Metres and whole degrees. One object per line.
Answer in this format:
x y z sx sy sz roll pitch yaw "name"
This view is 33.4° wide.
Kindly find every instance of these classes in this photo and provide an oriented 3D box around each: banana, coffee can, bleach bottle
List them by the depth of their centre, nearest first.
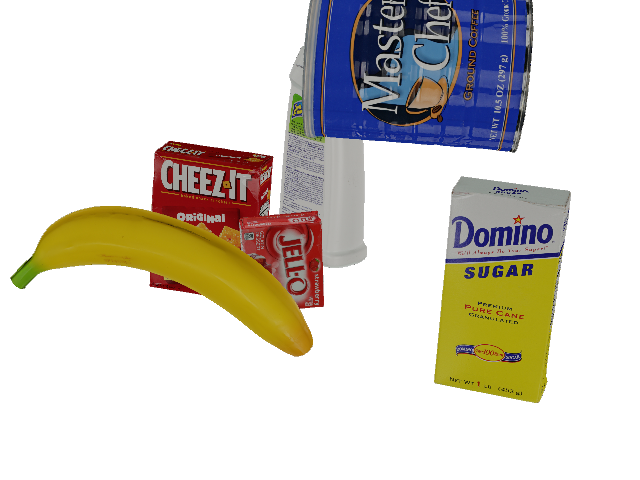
-0.094 0.019 0.680 0.197 0.070 0.037 15 29 -2 "banana"
0.063 -0.114 0.707 0.140 0.103 0.103 5 0 4 "coffee can"
0.007 -0.104 1.133 0.103 0.251 0.067 20 24 40 "bleach bottle"

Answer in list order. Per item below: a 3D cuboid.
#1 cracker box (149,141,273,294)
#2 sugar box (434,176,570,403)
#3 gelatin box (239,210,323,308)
-0.163 -0.026 1.568 0.164 0.214 0.072 9 21 10 "cracker box"
0.148 0.041 0.881 0.093 0.176 0.048 8 24 16 "sugar box"
-0.035 0.020 0.971 0.073 0.089 0.030 -5 26 -8 "gelatin box"
